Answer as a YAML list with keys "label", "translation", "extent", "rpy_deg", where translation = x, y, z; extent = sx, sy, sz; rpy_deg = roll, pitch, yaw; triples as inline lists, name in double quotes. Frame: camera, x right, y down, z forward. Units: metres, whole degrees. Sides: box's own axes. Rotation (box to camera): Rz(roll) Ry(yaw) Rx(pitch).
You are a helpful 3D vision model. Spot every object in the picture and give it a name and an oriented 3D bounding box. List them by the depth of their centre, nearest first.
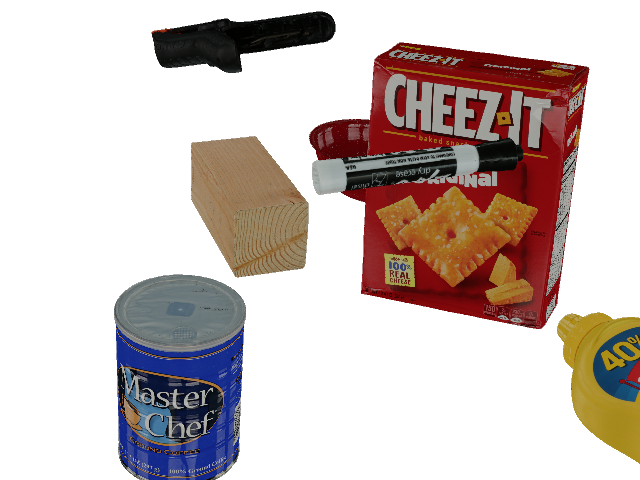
- label: "marker"
  translation: [0.056, -0.042, 0.596]
  extent: [0.121, 0.020, 0.020]
  rpy_deg: [-8, 2, -12]
- label: "mustard bottle"
  translation: [0.205, 0.094, 0.624]
  extent: [0.096, 0.058, 0.192]
  rpy_deg: [-20, 32, -20]
- label: "coffee can"
  translation: [-0.114, 0.113, 0.865]
  extent: [0.103, 0.140, 0.103]
  rpy_deg: [3, 29, -2]
- label: "clamp"
  translation: [-0.073, -0.166, 0.886]
  extent: [0.120, 0.039, 0.172]
  rpy_deg: [-17, 22, -34]
- label: "cracker box"
  translation: [0.123, -0.045, 0.889]
  extent: [0.164, 0.214, 0.072]
  rpy_deg: [12, 26, 21]
- label: "bowl"
  translation: [0.064, -0.084, 1.207]
  extent: [0.162, 0.055, 0.162]
  rpy_deg: [6, 27, -3]
- label: "wood block"
  translation: [-0.092, -0.046, 1.317]
  extent: [0.090, 0.090, 0.206]
  rpy_deg: [-7, 30, -19]
